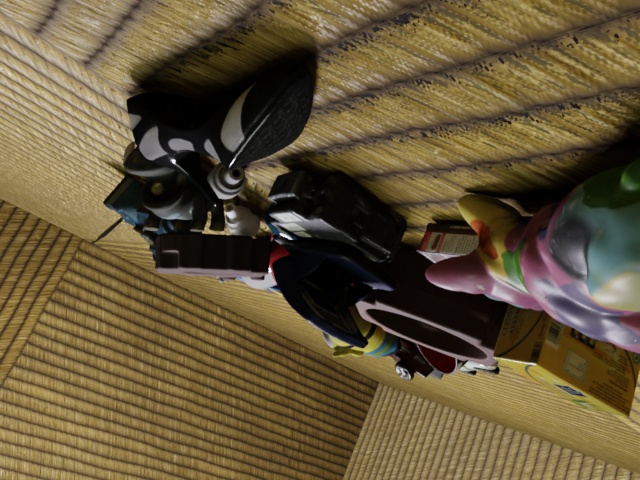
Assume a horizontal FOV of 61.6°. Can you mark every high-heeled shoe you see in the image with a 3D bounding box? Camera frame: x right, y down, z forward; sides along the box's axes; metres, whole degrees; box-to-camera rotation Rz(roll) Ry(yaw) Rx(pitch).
[{"bbox_3d":[-0.099,-0.121,0.465,0.145,0.086,0.249,55,142,0],"label":"high-heeled shoe"}]

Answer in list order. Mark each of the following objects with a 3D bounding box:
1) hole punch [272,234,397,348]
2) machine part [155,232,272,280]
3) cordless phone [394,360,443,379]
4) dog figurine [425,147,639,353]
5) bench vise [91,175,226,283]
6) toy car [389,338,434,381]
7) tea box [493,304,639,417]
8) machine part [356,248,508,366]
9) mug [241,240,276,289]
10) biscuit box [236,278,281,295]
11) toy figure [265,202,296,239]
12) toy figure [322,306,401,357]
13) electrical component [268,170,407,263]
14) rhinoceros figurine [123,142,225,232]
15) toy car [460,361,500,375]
[{"bbox_3d":[0.008,0.060,0.623,0.116,0.092,0.142,13,167,48],"label":"hole punch"},{"bbox_3d":[-0.156,0.026,0.786,0.179,0.056,0.179,2,172,0],"label":"machine part"},{"bbox_3d":[0.194,0.186,1.060,0.147,0.089,0.184,16,152,30],"label":"cordless phone"},{"bbox_3d":[0.166,0.004,0.374,0.219,0.108,0.191,12,163,46],"label":"dog figurine"},{"bbox_3d":[-0.259,-0.005,0.944,0.224,0.129,0.240,-3,140,45],"label":"bench vise"},{"bbox_3d":[0.131,0.180,0.995,0.202,0.089,0.053,32,146,42],"label":"toy car"},{"bbox_3d":[0.295,0.129,0.631,0.169,0.098,0.068,32,163,-23],"label":"tea box"},{"bbox_3d":[0.157,0.092,0.732,0.201,0.087,0.201,20,166,16],"label":"machine part"},{"bbox_3d":[-0.095,0.031,0.934,0.109,0.081,0.107,35,151,-21],"label":"mug"},{"bbox_3d":[-0.090,0.073,1.086,0.203,0.063,0.059,16,162,25],"label":"biscuit box"},{"bbox_3d":[-0.001,-0.004,0.700,0.154,0.058,0.064,31,-158,-33],"label":"toy figure"},{"bbox_3d":[0.076,0.146,0.883,0.180,0.089,0.082,26,-149,-43],"label":"toy figure"},{"bbox_3d":[0.010,-0.026,0.594,0.134,0.058,0.115,32,161,-30],"label":"electrical component"},{"bbox_3d":[-0.170,-0.064,0.656,0.073,0.112,0.190,3,174,10],"label":"rhinoceros figurine"},{"bbox_3d":[0.269,0.191,0.926,0.056,0.073,0.201,21,165,4],"label":"toy car"}]
